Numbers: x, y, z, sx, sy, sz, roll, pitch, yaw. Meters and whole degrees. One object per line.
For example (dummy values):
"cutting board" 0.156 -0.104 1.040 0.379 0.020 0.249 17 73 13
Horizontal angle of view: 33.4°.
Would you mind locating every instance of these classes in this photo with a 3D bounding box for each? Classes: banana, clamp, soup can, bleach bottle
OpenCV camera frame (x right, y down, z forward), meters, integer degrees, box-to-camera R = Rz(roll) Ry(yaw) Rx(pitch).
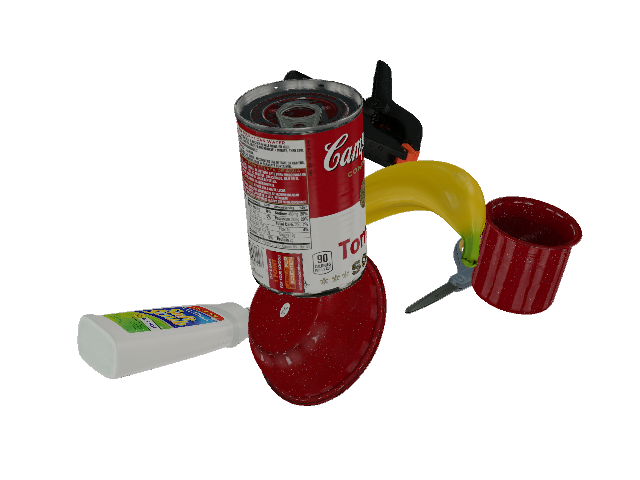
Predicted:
"banana" 0.066 -0.029 0.795 0.037 0.069 0.198 41 -12 -26
"clamp" 0.038 -0.124 1.045 0.120 0.039 0.171 -10 42 -15
"soup can" -0.009 -0.028 0.581 0.068 0.102 0.068 -3 29 1
"bleach bottle" -0.192 0.122 1.439 0.250 0.068 0.103 -10 25 -40

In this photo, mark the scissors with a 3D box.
"scissors" 0.151 0.036 1.223 0.201 0.016 0.096 -11 40 -33

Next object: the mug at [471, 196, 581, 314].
"mug" 0.185 0.010 1.017 0.093 0.081 0.117 -6 35 -26

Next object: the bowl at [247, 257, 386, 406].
"bowl" -0.017 0.072 1.009 0.162 0.162 0.055 0 -20 44
